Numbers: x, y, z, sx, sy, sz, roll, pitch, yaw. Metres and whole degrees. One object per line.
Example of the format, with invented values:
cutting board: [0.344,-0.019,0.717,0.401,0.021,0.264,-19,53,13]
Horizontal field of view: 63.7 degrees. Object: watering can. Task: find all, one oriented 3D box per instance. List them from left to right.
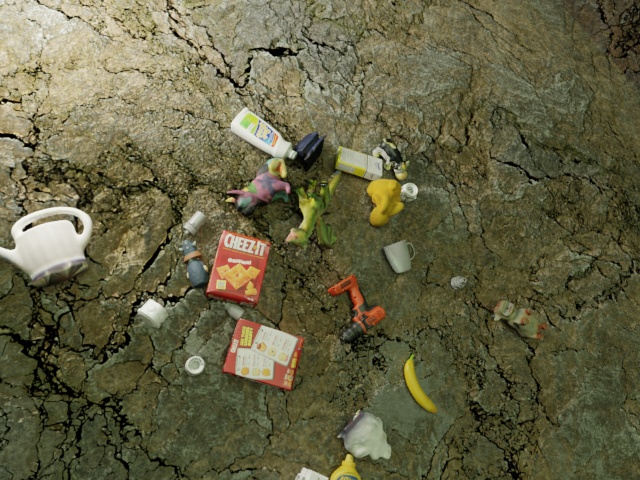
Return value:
watering can: [-0.819,0.035,1.474,0.351,0.102,0.226,-24,79,-25]

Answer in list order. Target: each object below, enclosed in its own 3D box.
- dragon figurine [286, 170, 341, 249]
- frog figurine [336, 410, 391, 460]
dragon figurine: [0.005,-0.089,1.775,0.416,0.122,0.240,-32,115,-53]
frog figurine: [0.150,0.606,1.560,0.160,0.120,0.140,40,44,12]
